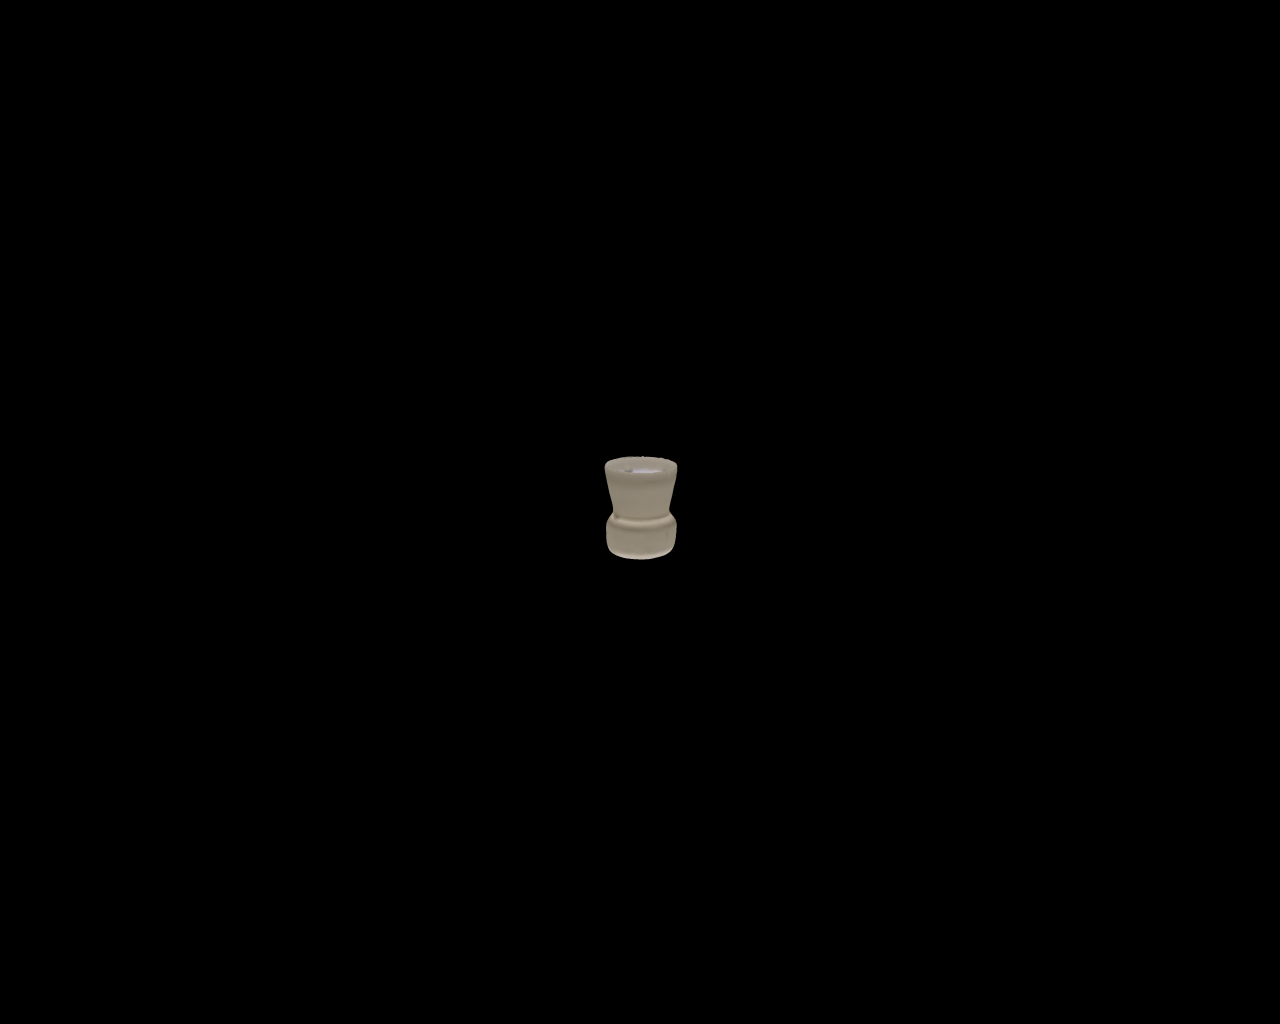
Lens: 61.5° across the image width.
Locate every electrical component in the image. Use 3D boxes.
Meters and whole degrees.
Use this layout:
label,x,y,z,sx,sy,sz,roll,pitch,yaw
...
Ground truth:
label,x,y,z,sx,sy,sz,roll,pitch,yaw
electrical component,0.001,-0.003,0.650,0.045,0.055,0.045,0,16,0
